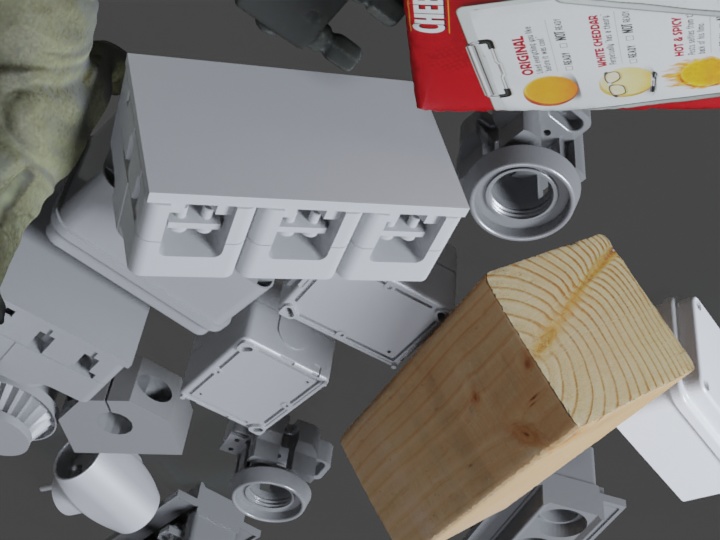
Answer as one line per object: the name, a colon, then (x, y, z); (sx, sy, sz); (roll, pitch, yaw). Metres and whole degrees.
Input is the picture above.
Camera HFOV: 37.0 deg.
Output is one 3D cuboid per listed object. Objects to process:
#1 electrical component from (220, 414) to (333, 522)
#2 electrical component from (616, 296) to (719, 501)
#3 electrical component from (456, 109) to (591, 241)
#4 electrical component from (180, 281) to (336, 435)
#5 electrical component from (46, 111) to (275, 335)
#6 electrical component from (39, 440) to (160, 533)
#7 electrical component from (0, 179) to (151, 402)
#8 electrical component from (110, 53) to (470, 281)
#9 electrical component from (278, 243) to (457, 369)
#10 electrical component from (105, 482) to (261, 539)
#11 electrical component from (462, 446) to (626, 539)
electrical component: (-0.061, 0.141, 0.764); (0.078, 0.057, 0.058); (22, 134, -14)
electrical component: (0.199, 0.078, 0.649); (0.057, 0.078, 0.113); (-22, 129, 31)
electrical component: (0.082, -0.052, 0.545); (0.058, 0.057, 0.078); (33, 131, -24)
electrical component: (-0.065, 0.054, 0.670); (0.062, 0.061, 0.096); (30, 135, -22)
electrical component: (-0.103, -0.027, 0.582); (0.113, 0.078, 0.057); (36, 126, -26)
electrical component: (-0.206, 0.164, 0.817); (0.079, 0.044, 0.077); (-15, 132, 22)
electrical component: (-0.207, -0.017, 0.587); (0.186, 0.105, 0.060); (31, 131, -22)
electrical component: (-0.037, -0.044, 0.515); (0.150, 0.089, 0.061); (1, 140, -23)
electrical component: (0.000, 0.000, 0.607); (0.096, 0.061, 0.061); (27, 133, -19)
electrical component: (-0.149, 0.228, 0.861); (0.079, 0.063, 0.121); (33, 130, -24)
electrical component: (0.124, 0.175, 0.769); (0.079, 0.063, 0.121); (17, 135, -10)
